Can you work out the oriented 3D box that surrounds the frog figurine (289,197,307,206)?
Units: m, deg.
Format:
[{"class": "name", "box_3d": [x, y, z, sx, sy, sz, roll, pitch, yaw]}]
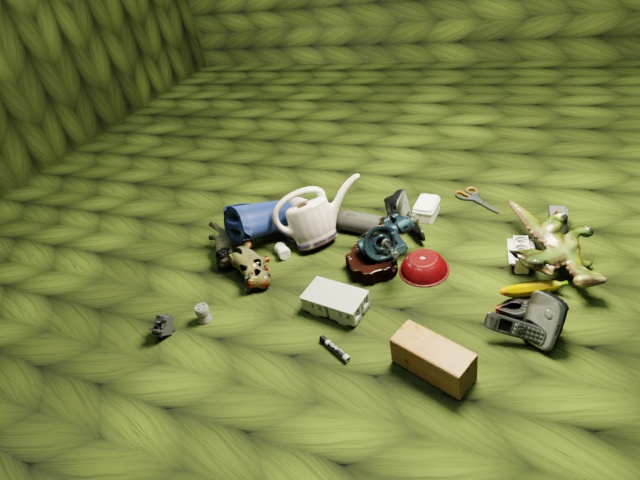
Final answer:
[{"class": "frog figurine", "box_3d": [-0.049, -0.125, 1.978, 0.160, 0.121, 0.138, -34, 21, -12]}]

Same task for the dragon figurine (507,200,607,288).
[{"class": "dragon figurine", "box_3d": [0.668, 0.012, 1.539, 0.245, 0.119, 0.416, -18, 41, -33]}]

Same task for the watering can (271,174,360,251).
[{"class": "watering can", "box_3d": [0.006, -0.092, 1.825, 0.348, 0.221, 0.105, -21, 19, -6]}]
